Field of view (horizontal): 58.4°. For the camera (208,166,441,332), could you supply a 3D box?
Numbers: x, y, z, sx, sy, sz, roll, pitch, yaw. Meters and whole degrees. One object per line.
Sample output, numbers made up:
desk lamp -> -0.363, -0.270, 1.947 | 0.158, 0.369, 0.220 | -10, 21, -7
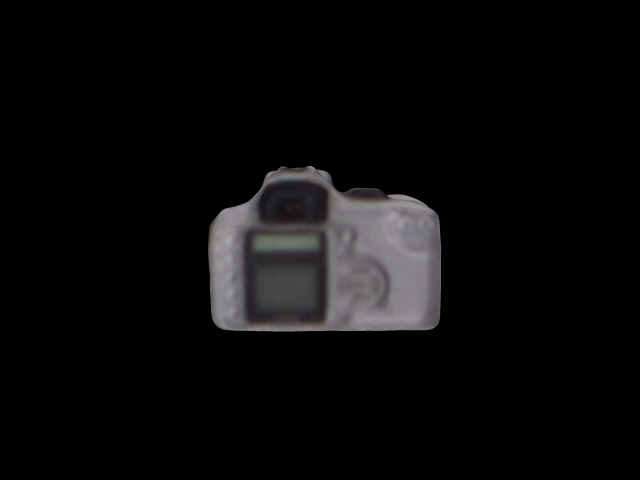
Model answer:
camera -> 0.004, 0.001, 0.400 | 0.143, 0.101, 0.137 | 0, 4, 0
